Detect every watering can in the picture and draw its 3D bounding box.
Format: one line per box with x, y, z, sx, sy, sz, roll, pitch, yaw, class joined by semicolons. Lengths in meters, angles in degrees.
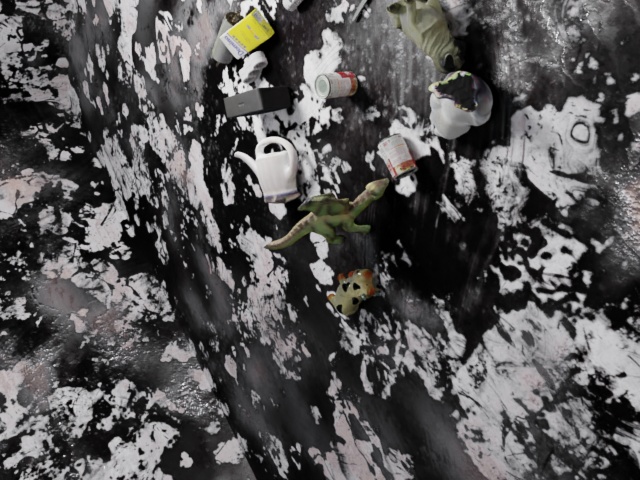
-0.175;-0.230;1.751;0.347;0.105;0.223;-1;103;52;watering can

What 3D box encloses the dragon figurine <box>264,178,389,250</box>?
0.004;-0.072;1.427;0.239;0.410;0.124;60;-169;-64;dragon figurine

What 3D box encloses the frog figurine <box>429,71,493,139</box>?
0.307;-0.287;1.130;0.138;0.124;0.157;19;164;22;frog figurine
